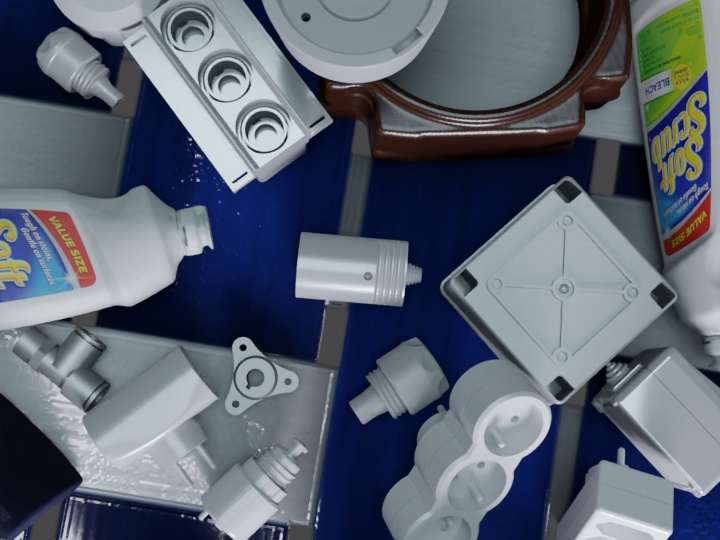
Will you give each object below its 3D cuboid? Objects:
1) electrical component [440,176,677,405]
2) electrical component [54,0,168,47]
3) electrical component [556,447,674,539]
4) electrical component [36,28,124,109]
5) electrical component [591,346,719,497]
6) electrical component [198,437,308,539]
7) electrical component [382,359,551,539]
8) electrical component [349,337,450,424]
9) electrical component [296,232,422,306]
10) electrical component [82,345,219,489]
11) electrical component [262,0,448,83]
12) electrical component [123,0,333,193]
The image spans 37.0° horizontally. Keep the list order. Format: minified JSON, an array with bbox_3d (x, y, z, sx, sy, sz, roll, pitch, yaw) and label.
[{"bbox_3d":[0.128,0.014,0.701,0.109,0.056,0.108,-41,86,-5],"label":"electrical component"},{"bbox_3d":[-0.164,-0.193,0.719,0.080,0.051,0.080,0,84,-1],"label":"electrical component"},{"bbox_3d":[0.161,0.149,0.684,0.047,0.083,0.075,17,46,1],"label":"electrical component"},{"bbox_3d":[-0.185,-0.132,0.721,0.061,0.035,0.035,40,85,1],"label":"electrical component"},{"bbox_3d":[0.199,0.089,0.692,0.061,0.061,0.096,-42,86,-5],"label":"electrical component"},{"bbox_3d":[-0.066,0.139,0.691,0.078,0.040,0.040,-43,86,-5],"label":"electrical component"},{"bbox_3d":[0.059,0.115,0.684,0.052,0.073,0.138,21,108,-29],"label":"electrical component"},{"bbox_3d":[0.023,0.076,0.699,0.062,0.043,0.043,-33,86,-3],"label":"electrical component"},{"bbox_3d":[0.000,0.000,0.706,0.081,0.043,0.043,5,84,-1],"label":"electrical component"},{"bbox_3d":[-0.124,0.103,0.692,0.077,0.044,0.079,-37,86,-5],"label":"electrical component"},{"bbox_3d":[-0.003,-0.162,0.630,0.108,0.060,0.108,0,84,-1],"label":"electrical component"},{"bbox_3d":[-0.086,-0.120,0.707,0.079,0.063,0.121,-36,86,-5],"label":"electrical component"}]
